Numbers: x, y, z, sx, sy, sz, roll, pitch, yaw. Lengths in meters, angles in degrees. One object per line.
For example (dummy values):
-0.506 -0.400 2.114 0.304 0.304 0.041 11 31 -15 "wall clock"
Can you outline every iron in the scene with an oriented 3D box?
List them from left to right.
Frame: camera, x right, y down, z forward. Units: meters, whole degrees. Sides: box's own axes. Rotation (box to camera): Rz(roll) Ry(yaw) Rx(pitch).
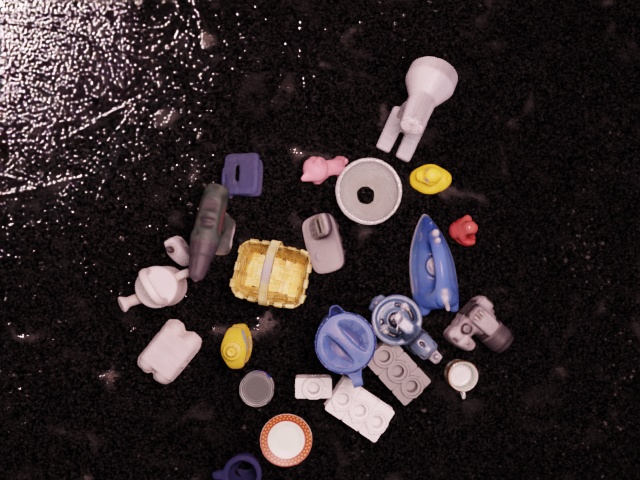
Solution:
0.285 0.057 1.410 0.118 0.141 0.258 -8 87 -2 "iron"

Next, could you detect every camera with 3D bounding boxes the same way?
0.404 0.230 1.425 0.137 0.100 0.143 42 86 1 "camera"

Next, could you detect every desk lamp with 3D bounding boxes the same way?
0.236 -0.316 1.394 0.118 0.213 0.203 24 86 0 "desk lamp"

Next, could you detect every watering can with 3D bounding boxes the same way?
-0.390 0.117 1.358 0.101 0.194 0.173 41 86 1 "watering can"

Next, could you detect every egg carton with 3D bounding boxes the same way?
-0.369 0.276 1.412 0.107 0.069 0.150 38 86 1 "egg carton"

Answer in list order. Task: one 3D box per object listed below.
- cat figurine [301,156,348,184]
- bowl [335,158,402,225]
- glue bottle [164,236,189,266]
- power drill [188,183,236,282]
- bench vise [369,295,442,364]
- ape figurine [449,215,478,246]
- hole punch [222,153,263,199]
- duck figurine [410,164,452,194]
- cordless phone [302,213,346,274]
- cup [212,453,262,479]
0.011 -0.180 1.427 0.128 0.117 0.067 -13 87 -2 "cat figurine"
0.120 -0.120 1.448 0.167 0.074 0.167 0 87 -2 "bowl"
-0.345 0.024 1.375 0.037 0.173 0.078 -33 88 -3 "glue bottle"
-0.256 -0.014 1.363 0.075 0.208 0.230 9 86 -1 "power drill"
0.218 0.207 1.360 0.207 0.219 0.121 26 86 0 "bench vise"
0.369 -0.026 1.443 0.076 0.092 0.078 12 86 -1 "ape figurine"
-0.196 -0.161 1.432 0.101 0.091 0.109 1 87 -2 "hole punch"
0.285 -0.159 1.451 0.104 0.086 0.077 3 86 -2 "duck figurine"
0.013 0.005 1.382 0.094 0.185 0.148 -18 87 -3 "cordless phone"
-0.197 0.557 1.389 0.118 0.095 0.092 -3 87 -2 "cup"
